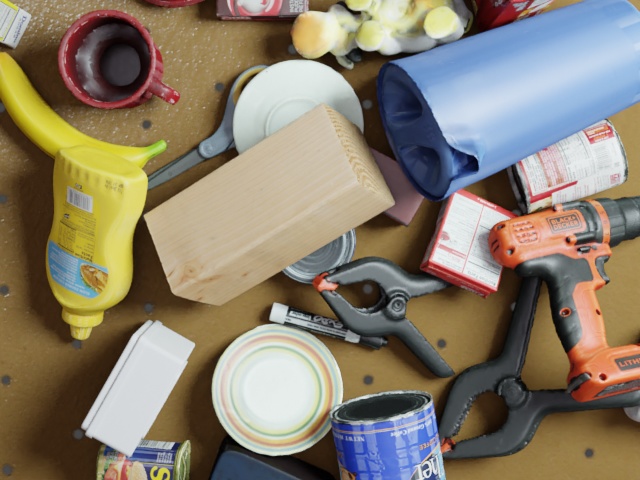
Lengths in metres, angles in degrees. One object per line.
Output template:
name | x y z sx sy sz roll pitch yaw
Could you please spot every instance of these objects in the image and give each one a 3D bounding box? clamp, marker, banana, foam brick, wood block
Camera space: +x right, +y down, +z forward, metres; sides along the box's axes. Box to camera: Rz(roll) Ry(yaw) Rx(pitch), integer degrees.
clamp | 0.190 0.138 1.051 0.210 0.036 0.164 -36 72 15
marker | 0.009 0.088 1.074 0.121 0.020 0.020 15 93 0
banana | -0.253 -0.113 1.068 0.198 0.037 0.069 29 76 -1
foam brick | 0.064 -0.054 1.050 0.078 0.053 0.051 29 93 -1
clamp | 0.080 0.054 1.049 0.171 0.039 0.120 25 85 -17
wood block | -0.048 -0.028 1.001 0.206 0.090 0.091 -31 68 17

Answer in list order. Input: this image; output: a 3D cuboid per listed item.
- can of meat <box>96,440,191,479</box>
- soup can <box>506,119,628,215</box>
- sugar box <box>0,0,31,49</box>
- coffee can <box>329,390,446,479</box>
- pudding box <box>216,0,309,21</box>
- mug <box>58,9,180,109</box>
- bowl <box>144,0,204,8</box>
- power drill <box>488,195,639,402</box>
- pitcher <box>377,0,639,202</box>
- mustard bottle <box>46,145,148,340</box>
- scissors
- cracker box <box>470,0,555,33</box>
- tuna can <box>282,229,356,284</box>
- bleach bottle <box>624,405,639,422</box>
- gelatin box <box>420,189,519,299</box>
can of meat | -0.177 0.250 1.067 0.084 0.057 0.102 4 98 4
soup can | 0.238 -0.072 1.036 0.102 0.068 0.068 -18 92 2
sugar box | -0.341 -0.228 0.993 0.093 0.176 0.048 28 95 0
coffee can | 0.070 0.227 1.033 0.103 0.103 0.140 -10 95 2
pudding box | -0.056 -0.274 1.051 0.090 0.039 0.113 0 92 3
mug | -0.188 -0.166 1.038 0.117 0.081 0.093 27 93 1
bowl | -0.149 -0.307 1.022 0.162 0.055 0.162 2 95 20
power drill | 0.268 0.048 1.004 0.184 0.057 0.188 -12 65 -15
pitcher | 0.179 -0.145 0.993 0.242 0.145 0.149 -23 81 -14
mustard bottle | -0.224 0.011 1.043 0.096 0.058 0.192 23 114 25
scissors | -0.110 -0.113 1.070 0.202 0.016 0.096 -14 94 2
cracker box | 0.153 -0.310 0.980 0.072 0.164 0.214 -21 92 0
tuna can | -0.007 0.001 1.064 0.086 0.033 0.086 0 93 2
bleach bottle | 0.434 0.162 1.044 0.251 0.068 0.102 17 93 -1
gelatin box | 0.146 0.003 1.042 0.073 0.030 0.089 24 67 -6
